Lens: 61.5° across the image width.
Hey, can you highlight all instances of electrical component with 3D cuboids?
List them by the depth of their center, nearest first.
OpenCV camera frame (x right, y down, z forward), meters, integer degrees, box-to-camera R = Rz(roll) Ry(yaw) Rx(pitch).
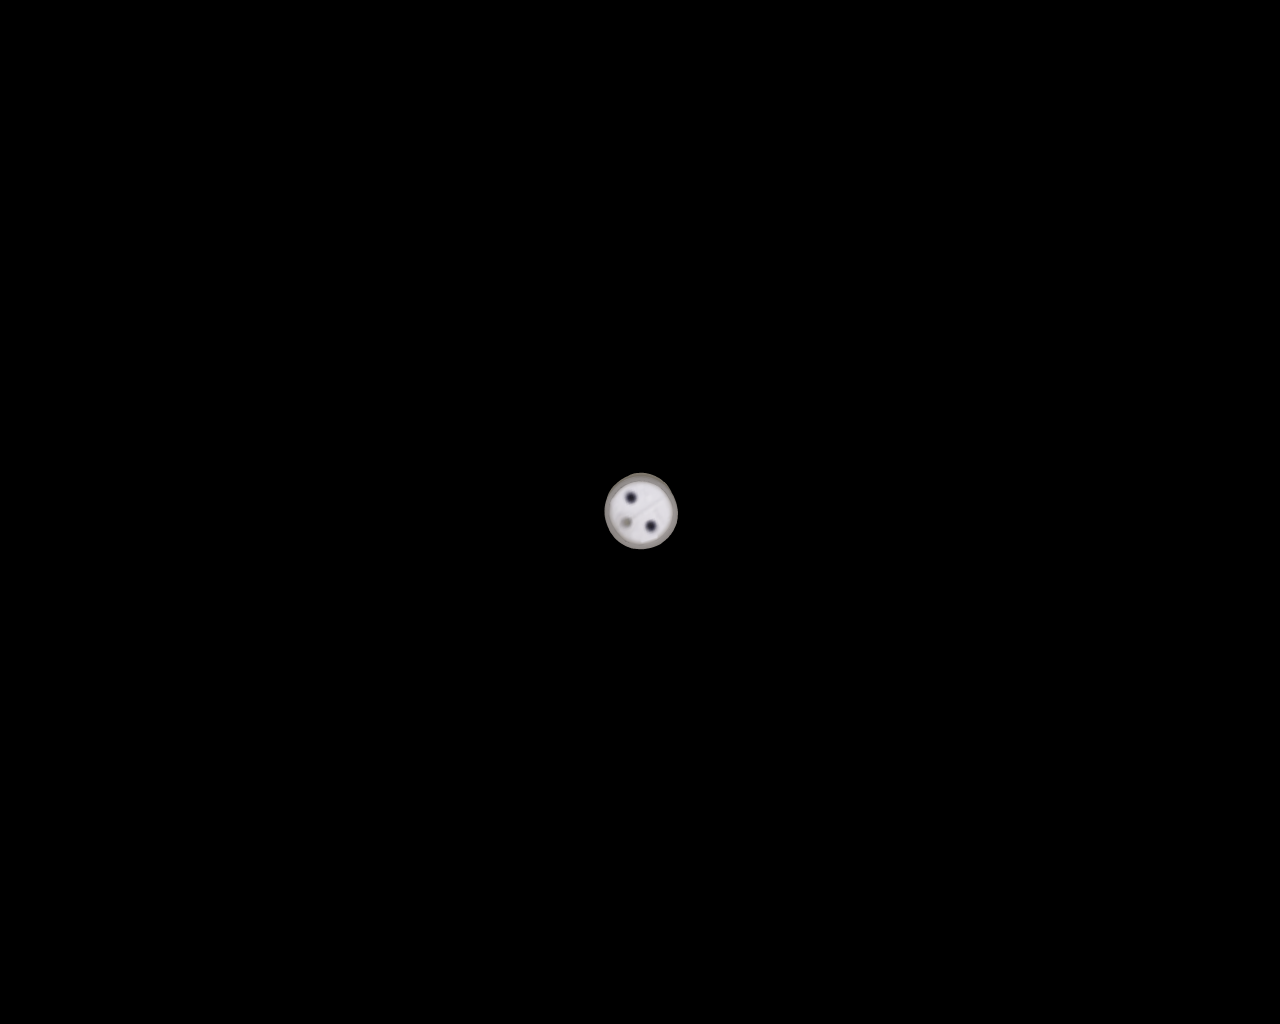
[{"bbox_3d":[0.001,-0.003,0.650,0.043,0.043,0.081,0,4,0],"label":"electrical component"}]
